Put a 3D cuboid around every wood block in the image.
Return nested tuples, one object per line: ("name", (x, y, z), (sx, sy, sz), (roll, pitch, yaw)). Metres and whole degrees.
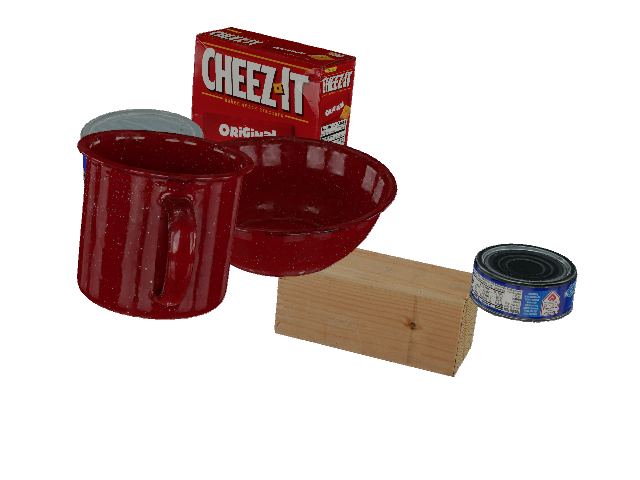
("wood block", (0.063, 0.071, 1.175), (0.206, 0.091, 0.090), (13, 22, 17))

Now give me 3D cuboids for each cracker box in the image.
("cracker box", (-0.058, -0.102, 1.132), (0.164, 0.214, 0.072), (19, 26, 28))

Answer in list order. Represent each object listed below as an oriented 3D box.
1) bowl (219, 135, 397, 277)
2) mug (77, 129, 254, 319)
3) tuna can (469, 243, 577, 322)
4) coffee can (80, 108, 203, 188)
("bowl", (-0.027, -0.020, 0.760), (0.162, 0.055, 0.162), (2, 28, -1))
("mug", (-0.083, -0.005, 0.562), (0.093, 0.081, 0.117), (2, 19, -21))
("tuna can", (0.168, 0.034, 0.882), (0.086, 0.034, 0.086), (3, 23, -1))
("coffee can", (-0.154, -0.030, 0.931), (0.103, 0.140, 0.103), (3, 30, -2))
